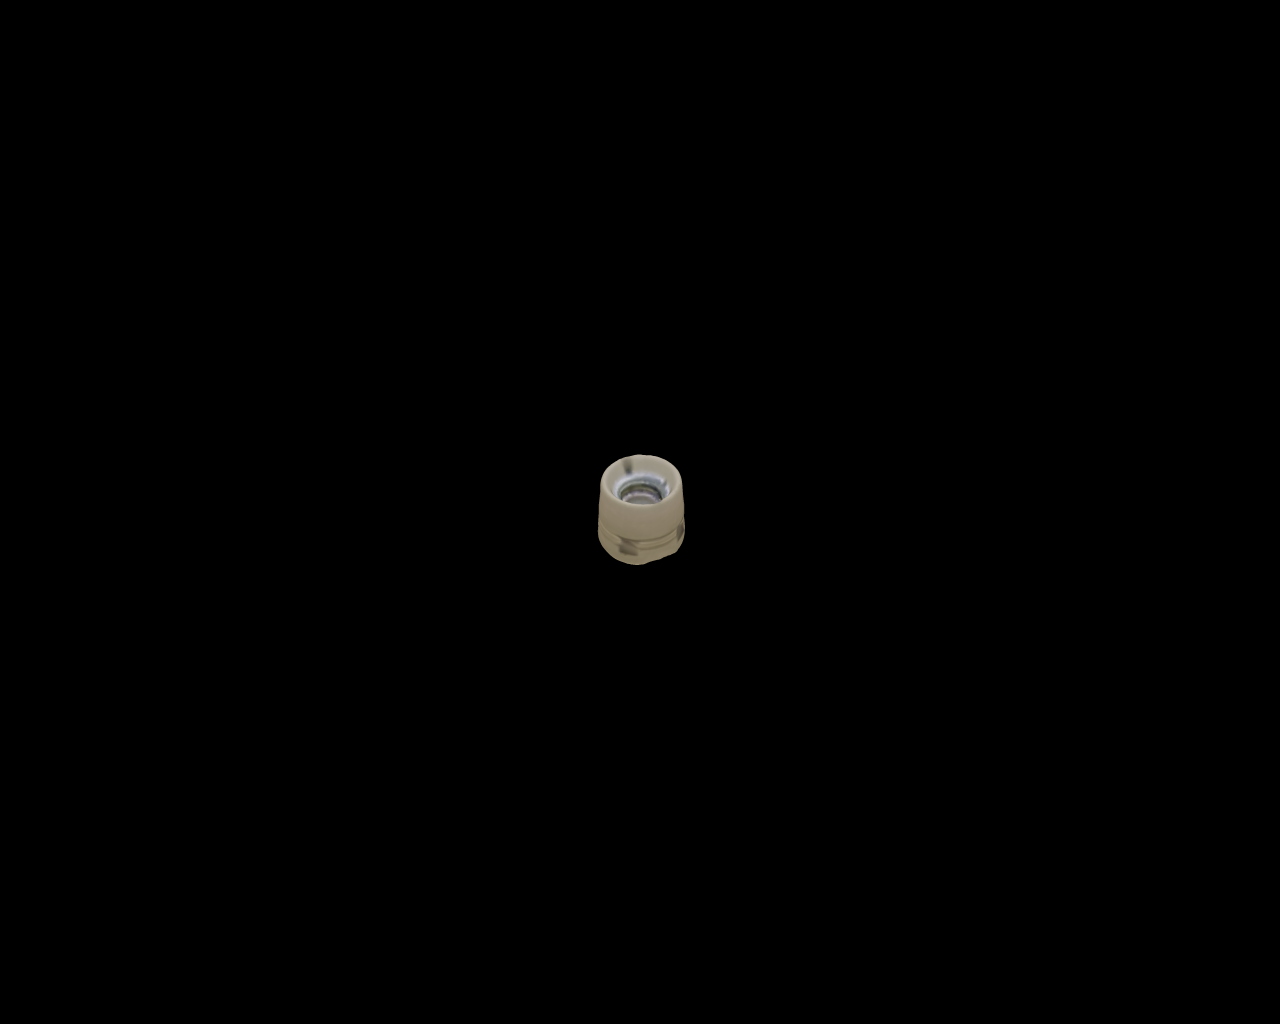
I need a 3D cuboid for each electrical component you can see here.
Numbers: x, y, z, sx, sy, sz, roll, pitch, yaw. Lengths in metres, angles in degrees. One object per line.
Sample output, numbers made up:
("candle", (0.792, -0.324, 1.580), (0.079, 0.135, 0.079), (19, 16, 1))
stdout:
("electrical component", (0.001, -0.003, 0.650), (0.055, 0.047, 0.055), (0, 43, 0))
